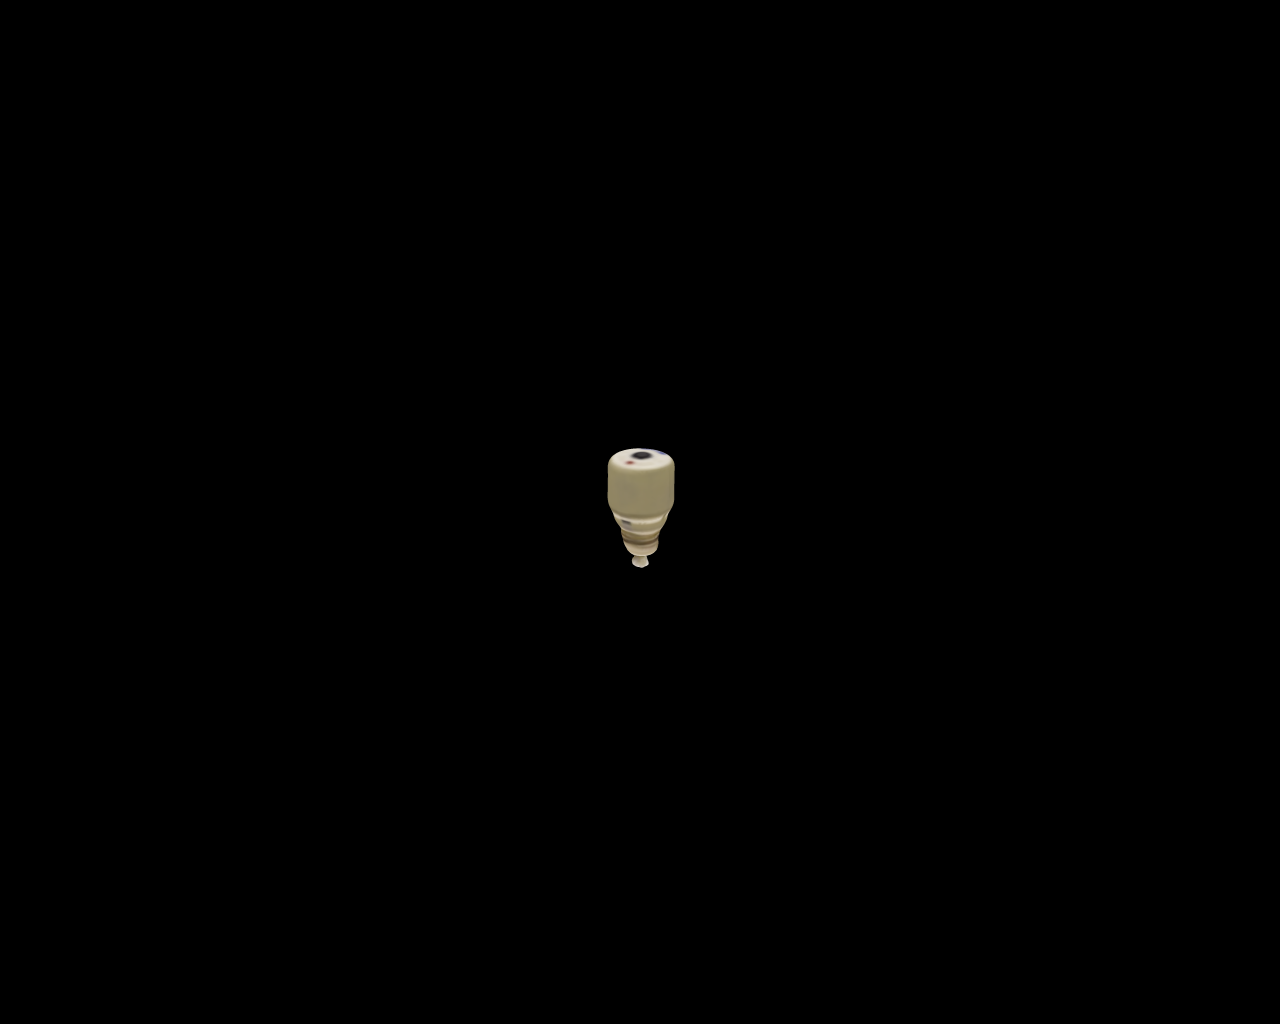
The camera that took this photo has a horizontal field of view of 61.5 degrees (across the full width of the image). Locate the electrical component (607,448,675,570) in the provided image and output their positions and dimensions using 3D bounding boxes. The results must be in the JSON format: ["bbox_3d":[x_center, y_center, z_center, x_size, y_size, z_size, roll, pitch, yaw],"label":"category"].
[{"bbox_3d":[0.001,-0.003,0.650,0.040,0.078,0.040,0,24,0],"label":"electrical component"}]
